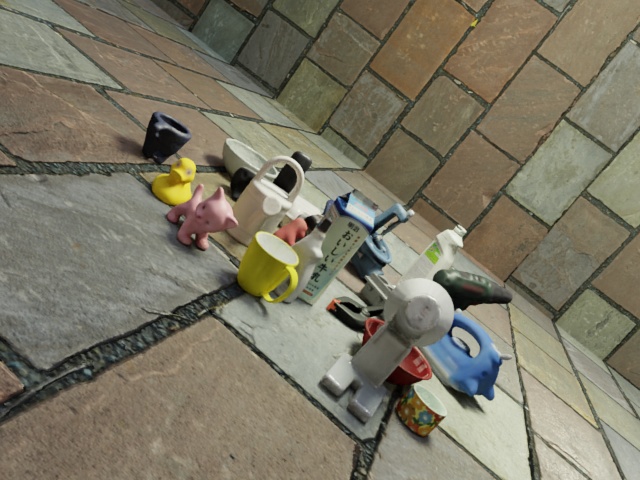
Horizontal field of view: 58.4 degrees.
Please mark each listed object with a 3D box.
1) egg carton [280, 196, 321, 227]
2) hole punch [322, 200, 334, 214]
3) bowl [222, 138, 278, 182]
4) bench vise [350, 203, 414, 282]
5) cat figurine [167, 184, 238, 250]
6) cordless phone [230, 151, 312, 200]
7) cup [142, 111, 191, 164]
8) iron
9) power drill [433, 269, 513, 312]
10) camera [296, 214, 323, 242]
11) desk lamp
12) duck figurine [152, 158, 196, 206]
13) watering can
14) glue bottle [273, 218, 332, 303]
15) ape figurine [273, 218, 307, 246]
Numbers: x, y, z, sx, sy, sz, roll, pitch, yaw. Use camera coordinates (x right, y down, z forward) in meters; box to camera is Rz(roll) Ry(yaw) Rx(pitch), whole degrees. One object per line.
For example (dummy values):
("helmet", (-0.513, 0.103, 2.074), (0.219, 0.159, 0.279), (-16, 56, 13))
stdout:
("egg carton", (-0.050, -0.058, 1.463), (0.107, 0.069, 0.150), (34, 16, -15))
("hole punch", (0.049, -0.046, 1.610), (0.109, 0.091, 0.101), (31, 16, -22))
("bowl", (-0.196, -0.191, 1.514), (0.168, 0.074, 0.167), (35, 15, -11))
("bench vise", (0.129, -0.026, 1.488), (0.207, 0.219, 0.122), (41, 15, 12))
("cat figurine", (-0.200, -0.049, 1.008), (0.067, 0.117, 0.127), (21, 22, -46))
("cordless phone", (-0.117, -0.155, 1.378), (0.148, 0.185, 0.094), (32, 16, -20))
("cup", (-0.338, -0.210, 1.211), (0.091, 0.095, 0.118), (38, 15, 1))
("iron", (0.312, 0.233, 1.292), (0.119, 0.141, 0.257), (24, 21, -42))
("power drill", (0.345, 0.169, 1.427), (0.230, 0.208, 0.075), (28, 18, -30))
("camera", (0.013, 0.005, 1.362), (0.137, 0.100, 0.142), (19, 24, -49))
("desk lamp", (0.127, 0.164, 0.941), (0.118, 0.213, 0.204), (40, 15, 9))
("duck figurine", (-0.273, -0.121, 1.116), (0.077, 0.086, 0.104), (37, 15, -3))
("watering can", (-0.105, -0.081, 1.171), (0.101, 0.194, 0.172), (26, 19, -36))
("glue bottle", (-0.031, 0.029, 1.056), (0.078, 0.173, 0.037), (45, 17, 26))
("ape figurine", (-0.062, -0.007, 1.246), (0.076, 0.092, 0.077), (32, 16, -18))
